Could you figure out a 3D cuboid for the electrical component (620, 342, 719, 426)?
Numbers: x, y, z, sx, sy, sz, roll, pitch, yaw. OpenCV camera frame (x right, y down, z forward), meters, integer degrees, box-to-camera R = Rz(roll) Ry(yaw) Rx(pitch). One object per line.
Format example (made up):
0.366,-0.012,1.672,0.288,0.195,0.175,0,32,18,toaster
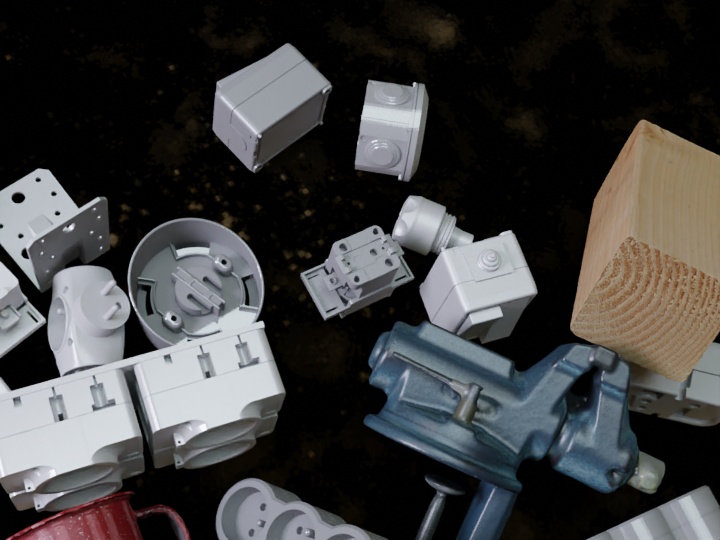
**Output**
0.243,0.080,0.845,0.095,0.053,0.059,14,65,-4,electrical component

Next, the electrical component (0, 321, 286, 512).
-0.150,0.105,0.733,0.186,0.105,0.060,-15,70,-16,electrical component

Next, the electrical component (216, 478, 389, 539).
-0.027,0.190,0.728,0.138,0.074,0.052,16,77,38,electrical component

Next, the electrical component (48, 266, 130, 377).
-0.191,0.033,0.774,0.044,0.079,0.077,4,63,-34,electrical component

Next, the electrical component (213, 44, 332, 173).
-0.070,-0.139,0.881,0.096,0.061,0.061,-39,78,-23,electrical component

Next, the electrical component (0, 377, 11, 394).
-0.265,0.098,0.753,0.046,0.040,0.040,-38,77,-17,electrical component

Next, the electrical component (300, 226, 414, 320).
0.000,0.000,0.831,0.081,0.063,0.042,-25,72,-19,electrical component

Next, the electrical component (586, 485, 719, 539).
0.212,0.216,0.779,0.138,0.052,0.073,-19,71,-18,electrical component

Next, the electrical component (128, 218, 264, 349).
-0.121,0.018,0.800,0.099,0.064,0.099,4,66,-9,electrical component

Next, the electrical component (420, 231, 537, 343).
0.092,0.016,0.822,0.062,0.096,0.061,-14,70,-16,electrical component

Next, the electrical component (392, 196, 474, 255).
0.060,-0.031,0.867,0.062,0.043,0.043,22,64,-1,electrical component

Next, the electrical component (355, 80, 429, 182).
0.026,-0.115,0.879,0.051,0.080,0.080,9,65,0,electrical component

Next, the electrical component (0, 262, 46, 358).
-0.297,0.042,0.758,0.079,0.063,0.121,44,66,10,electrical component
